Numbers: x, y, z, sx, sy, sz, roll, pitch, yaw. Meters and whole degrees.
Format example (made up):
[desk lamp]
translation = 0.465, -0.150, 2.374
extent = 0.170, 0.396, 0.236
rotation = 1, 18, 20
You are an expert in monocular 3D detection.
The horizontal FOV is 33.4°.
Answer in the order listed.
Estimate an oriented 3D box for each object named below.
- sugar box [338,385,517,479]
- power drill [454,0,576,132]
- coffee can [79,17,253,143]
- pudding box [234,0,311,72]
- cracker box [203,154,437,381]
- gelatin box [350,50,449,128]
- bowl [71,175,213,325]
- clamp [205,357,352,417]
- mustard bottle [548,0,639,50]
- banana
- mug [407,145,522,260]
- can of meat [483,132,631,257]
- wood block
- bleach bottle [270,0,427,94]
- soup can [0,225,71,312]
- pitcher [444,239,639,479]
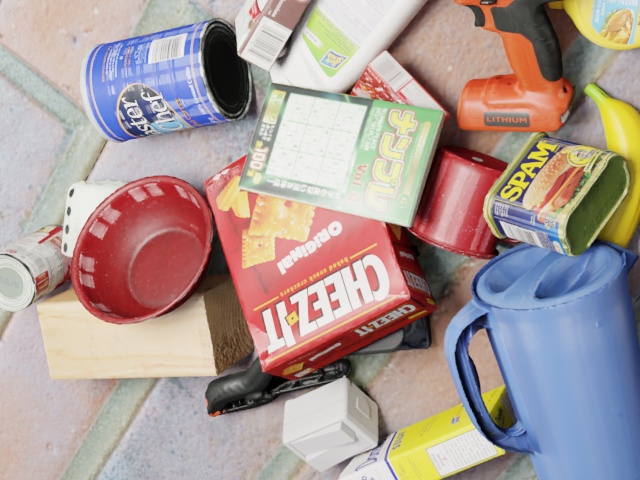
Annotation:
[sugar box]
translation = 0.108, 0.206, 1.056
extent = 0.176, 0.093, 0.048
rotation = -26, 92, 26
[power drill]
translation = 0.140, -0.179, 0.914
extent = 0.185, 0.057, 0.187
rotation = 6, 139, 25
[coffee can]
translation = -0.152, -0.158, 1.064
extent = 0.140, 0.102, 0.103
rotation = -7, 101, 24
[pudding box]
translation = -0.039, -0.228, 1.005
extent = 0.039, 0.090, 0.114
rotation = 26, 115, -20
[cracker box]
translation = -0.007, 0.001, 1.011
extent = 0.164, 0.072, 0.214
rotation = -29, 64, 20
[gelatin box]
translation = 0.072, -0.122, 1.000
extent = 0.089, 0.030, 0.073
rotation = 47, 154, 6
[bowl]
translation = -0.168, 0.018, 1.072
extent = 0.162, 0.055, 0.162
rotation = -11, 61, 20
[clamp]
translation = -0.066, 0.147, 1.107
extent = 0.172, 0.120, 0.039
rotation = -25, 57, 28
[mustard bottle]
translation = 0.271, -0.207, 0.900
extent = 0.192, 0.058, 0.096
rotation = 12, 113, 19
[banana]
translation = 0.262, -0.039, 0.963
extent = 0.070, 0.037, 0.198
rotation = 21, 110, 48
[mug]
translation = 0.146, -0.034, 0.986
extent = 0.117, 0.093, 0.081
rotation = 16, 106, -6
[can of meat]
translation = 0.206, -0.039, 0.925
extent = 0.084, 0.102, 0.057
rotation = 21, 155, 45
[wood block]
translation = -0.188, 0.094, 1.151
extent = 0.206, 0.090, 0.090
rotation = -4, 101, 24
[bleach bottle]
translation = 0.024, -0.213, 1.001
extent = 0.102, 0.068, 0.251
rotation = 47, 118, 8
[soup can]
translation = -0.316, 0.030, 1.178
extent = 0.069, 0.102, 0.068
rotation = 7, 111, 18
[pitcher]
translation = 0.217, 0.131, 0.950
extent = 0.149, 0.144, 0.243
rotation = -5, 114, 31
